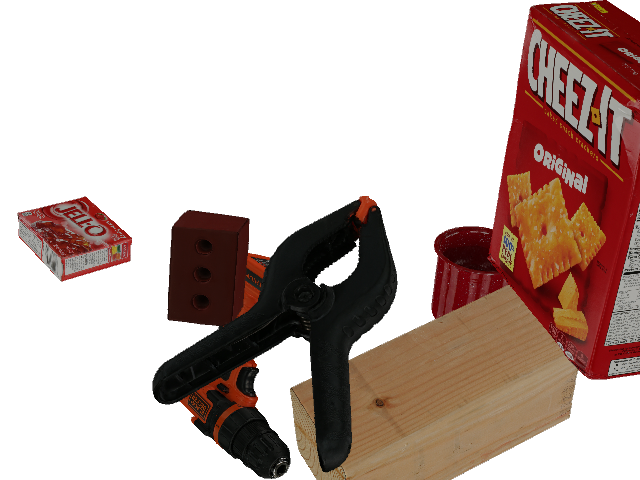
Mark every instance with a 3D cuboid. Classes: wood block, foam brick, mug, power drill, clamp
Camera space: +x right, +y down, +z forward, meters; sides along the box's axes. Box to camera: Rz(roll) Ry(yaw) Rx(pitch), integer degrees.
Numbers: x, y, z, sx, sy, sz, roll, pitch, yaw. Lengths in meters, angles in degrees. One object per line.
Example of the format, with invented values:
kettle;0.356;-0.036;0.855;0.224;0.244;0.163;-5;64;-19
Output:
wood block;0.089;0.128;0.839;0.205;0.090;0.091;-23;48;-16
foam brick;-0.087;0.021;0.836;0.053;0.078;0.051;6;14;6
mug;0.153;0.037;1.085;0.093;0.081;0.117;-6;31;-16
power drill;-0.066;0.120;1.063;0.057;0.188;0.185;13;15;-46
clamp;0.000;0.049;0.601;0.120;0.171;0.039;29;-25;24

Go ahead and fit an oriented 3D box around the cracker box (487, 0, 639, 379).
cracker box;0.190;-0.036;0.741;0.072;0.214;0.164;-7;34;-16

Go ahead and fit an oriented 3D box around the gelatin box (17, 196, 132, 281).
gelatin box;-0.230;-0.004;0.994;0.073;0.030;0.089;-17;40;-36
